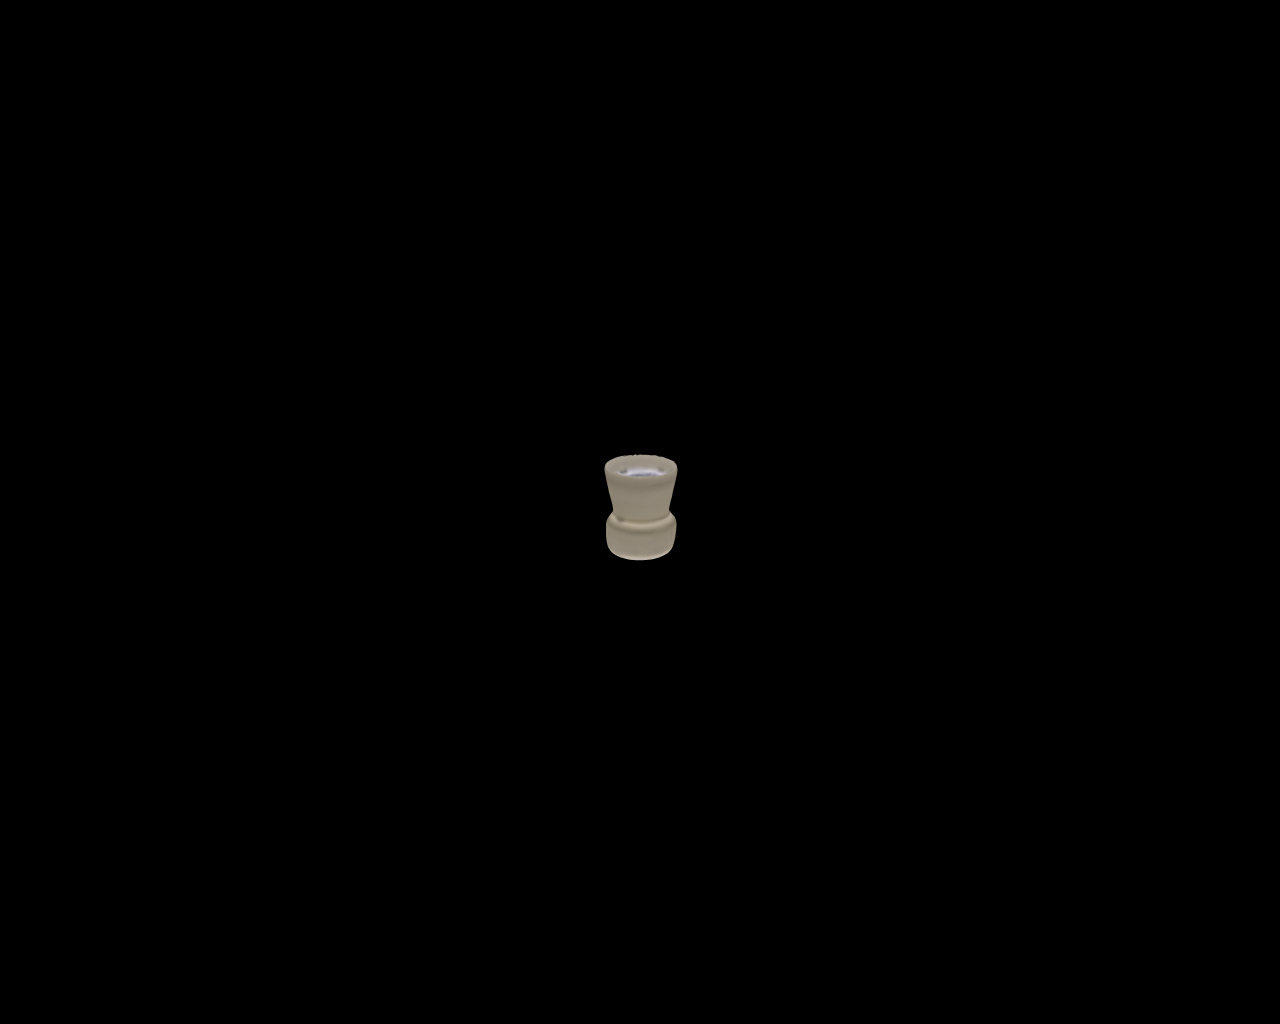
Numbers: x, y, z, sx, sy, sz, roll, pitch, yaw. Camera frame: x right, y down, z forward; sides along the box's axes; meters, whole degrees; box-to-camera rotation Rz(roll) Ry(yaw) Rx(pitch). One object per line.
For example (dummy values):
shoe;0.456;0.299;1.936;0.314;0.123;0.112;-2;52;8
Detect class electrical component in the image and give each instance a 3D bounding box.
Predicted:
electrical component;0.001;-0.003;0.650;0.045;0.055;0.045;0;21;0
